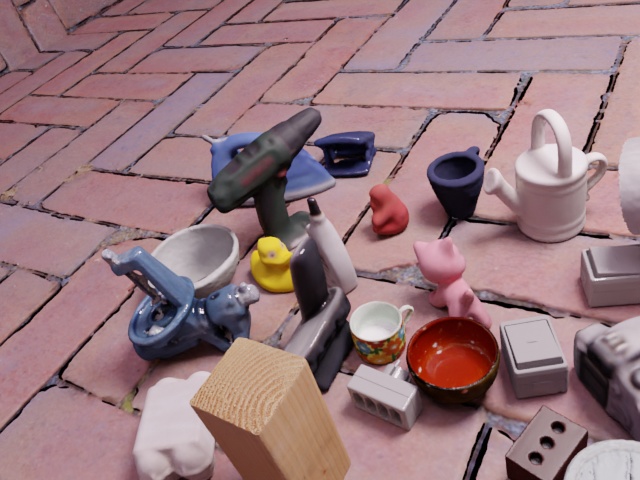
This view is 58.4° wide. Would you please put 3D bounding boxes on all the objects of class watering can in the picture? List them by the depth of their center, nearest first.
[{"bbox_3d":[0.330,-0.095,0.836,0.173,0.194,0.100,-30,41,-13],"label":"watering can"}]

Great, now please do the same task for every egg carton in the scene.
[{"bbox_3d":[-0.180,0.243,0.746,0.107,0.069,0.150,-13,40,8],"label":"egg carton"}]

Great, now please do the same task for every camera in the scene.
[{"bbox_3d":[0.372,0.135,0.626,0.137,0.101,0.143,-23,39,-5],"label":"camera"}]

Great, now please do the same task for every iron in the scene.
[{"bbox_3d":[-0.106,-0.156,1.122,0.257,0.142,0.118,-2,42,19],"label":"iron"}]

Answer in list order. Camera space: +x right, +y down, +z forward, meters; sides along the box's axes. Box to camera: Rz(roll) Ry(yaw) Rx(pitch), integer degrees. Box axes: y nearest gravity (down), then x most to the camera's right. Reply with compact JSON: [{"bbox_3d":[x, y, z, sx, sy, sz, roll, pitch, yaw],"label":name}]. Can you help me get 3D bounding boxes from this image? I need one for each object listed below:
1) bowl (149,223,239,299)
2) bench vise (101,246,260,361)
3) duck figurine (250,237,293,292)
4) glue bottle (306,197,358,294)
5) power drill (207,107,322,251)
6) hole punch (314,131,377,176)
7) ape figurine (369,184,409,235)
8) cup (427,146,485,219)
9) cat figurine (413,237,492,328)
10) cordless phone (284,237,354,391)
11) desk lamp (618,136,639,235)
[{"bbox_3d":[-0.207,0.052,0.974,0.167,0.075,0.167,-11,40,10],"label":"bowl"},{"bbox_3d":[-0.203,0.075,0.830,0.207,0.220,0.121,-24,39,-6],"label":"bench vise"},{"bbox_3d":[-0.077,0.031,0.938,0.104,0.086,0.078,18,52,37],"label":"duck figurine"},{"bbox_3d":[0.008,0.003,0.867,0.037,0.173,0.077,-35,42,-19],"label":"glue bottle"},{"bbox_3d":[-0.070,-0.090,0.978,0.230,0.209,0.075,-34,41,-17],"label":"power drill"},{"bbox_3d":[0.051,-0.188,1.136,0.108,0.091,0.101,0,43,22],"label":"hole punch"},{"bbox_3d":[0.107,-0.056,0.960,0.075,0.092,0.078,11,48,31],"label":"ape figurine"},{"bbox_3d":[0.234,-0.092,0.949,0.091,0.095,0.118,18,52,36],"label":"cup"},{"bbox_3d":[0.179,0.052,0.786,0.067,0.118,0.127,-22,39,-4],"label":"cat figurine"},{"bbox_3d":[-0.025,0.098,0.761,0.093,0.185,0.148,5,45,27],"label":"cordless phone"},{"bbox_3d":[0.464,-0.023,0.683,0.202,0.214,0.118,13,49,33],"label":"desk lamp"}]
